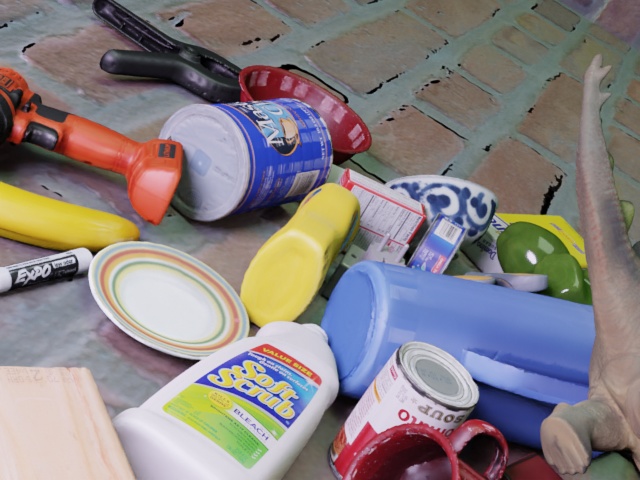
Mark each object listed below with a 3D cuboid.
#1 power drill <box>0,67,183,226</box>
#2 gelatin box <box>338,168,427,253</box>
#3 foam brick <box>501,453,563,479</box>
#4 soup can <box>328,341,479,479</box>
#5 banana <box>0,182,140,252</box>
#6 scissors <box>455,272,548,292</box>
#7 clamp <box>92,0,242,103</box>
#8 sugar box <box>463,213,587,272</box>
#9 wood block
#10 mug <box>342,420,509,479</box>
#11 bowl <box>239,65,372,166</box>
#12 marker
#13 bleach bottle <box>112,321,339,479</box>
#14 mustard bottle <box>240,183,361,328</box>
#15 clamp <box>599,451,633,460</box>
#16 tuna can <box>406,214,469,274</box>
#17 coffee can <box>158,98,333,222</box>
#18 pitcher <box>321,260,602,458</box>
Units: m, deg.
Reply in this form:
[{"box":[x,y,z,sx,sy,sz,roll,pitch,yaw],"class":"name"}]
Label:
[{"box":[-0.205,-0.077,0.861,0.187,0.057,0.184,24,17,-13],"class":"power drill"},{"box":[0.048,-0.018,1.035,0.089,0.073,0.030,23,28,-15],"class":"gelatin box"},{"box":[0.137,0.198,0.749,0.052,0.078,0.051,-9,47,-49],"class":"foam brick"},{"box":[0.059,0.130,0.758,0.068,0.102,0.068,25,27,-14],"class":"soup can"},{"box":[-0.229,-0.027,0.805,0.197,0.037,0.069,22,28,-17],"class":"banana"},{"box":[0.131,0.038,0.991,0.096,0.016,0.202,-2,0,-26],"class":"scissors"},{"box":[-0.158,-0.201,1.179,0.209,0.036,0.165,16,30,-32],"class":"clamp"},{"box":[0.241,0.012,1.213,0.175,0.048,0.093,3,38,-46],"class":"sugar box"},{"box":[-0.134,0.165,0.513,0.090,0.091,0.206,7,36,-38],"class":"wood block"},{"box":[0.078,0.168,0.690,0.081,0.117,0.093,41,-5,-37],"class":"mug"},{"box":[-0.026,-0.123,1.159,0.162,0.055,0.162,24,27,-14],"class":"bowl"},{"box":[-0.210,0.025,0.756,0.020,0.020,0.120,41,28,20],"class":"marker"},{"box":[-0.052,0.110,0.725,0.102,0.068,0.250,35,25,5],"class":"bleach bottle"},{"box":[-0.006,0.001,0.920,0.058,0.096,0.191,31,26,3],"class":"mustard bottle"},{"box":[0.279,0.178,0.975,0.120,0.039,0.171,32,20,-8],"class":"clamp"},{"box":[0.106,0.018,1.019,0.034,0.086,0.086,31,26,5],"class":"tuna can"},{"box":[-0.067,-0.077,0.984,0.103,0.103,0.140,42,28,20],"class":"coffee can"},{"box":[0.131,0.095,0.859,0.242,0.149,0.145,15,49,-22],"class":"pitcher"}]
